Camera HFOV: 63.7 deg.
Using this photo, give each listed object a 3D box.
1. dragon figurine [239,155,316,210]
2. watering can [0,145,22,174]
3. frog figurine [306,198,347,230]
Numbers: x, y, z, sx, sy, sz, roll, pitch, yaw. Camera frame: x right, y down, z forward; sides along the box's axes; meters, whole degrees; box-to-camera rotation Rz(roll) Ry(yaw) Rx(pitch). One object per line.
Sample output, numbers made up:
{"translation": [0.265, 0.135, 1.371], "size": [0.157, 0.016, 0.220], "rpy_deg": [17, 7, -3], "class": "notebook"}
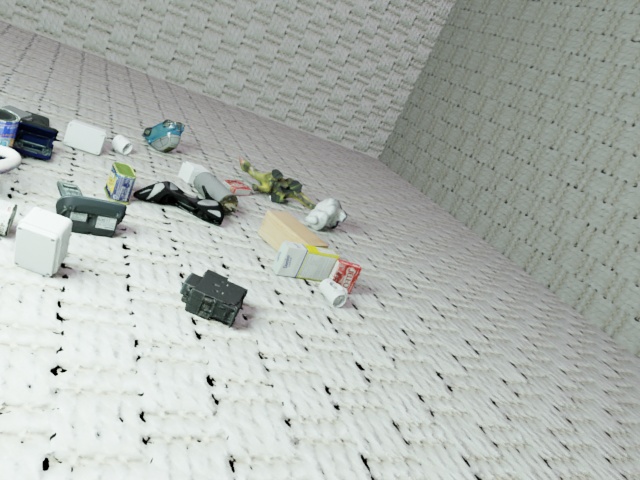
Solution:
{"translation": [-0.153, -0.216, 2.072], "size": [0.408, 0.121, 0.245], "rpy_deg": [30, 8, -14], "class": "dragon figurine"}
{"translation": [-0.834, -0.173, 1.086], "size": [0.347, 0.102, 0.229], "rpy_deg": [6, 25, -9], "class": "watering can"}
{"translation": [0.006, -0.096, 1.915], "size": [0.160, 0.123, 0.137], "rpy_deg": [0, -3, -36], "class": "frog figurine"}
